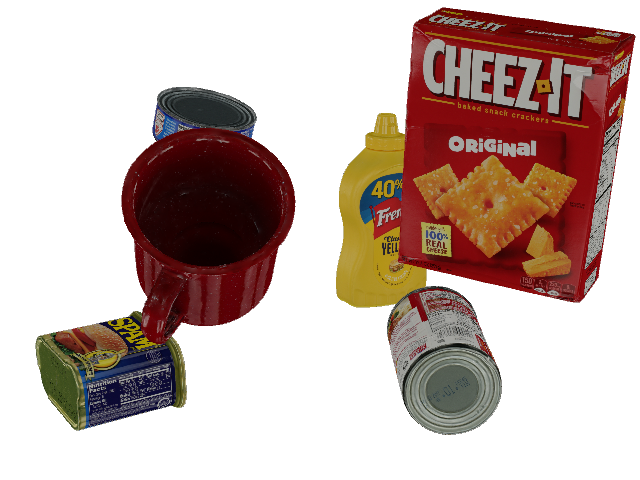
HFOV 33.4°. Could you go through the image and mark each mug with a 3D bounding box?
[{"bbox_3d":[-0.068,0.007,0.598,0.093,0.117,0.081,20,-30,4],"label":"mug"}]

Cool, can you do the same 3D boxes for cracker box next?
[{"bbox_3d":[0.153,-0.069,0.872,0.164,0.214,0.072,14,28,24],"label":"cracker box"}]

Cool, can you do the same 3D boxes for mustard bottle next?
[{"bbox_3d":[0.064,-0.032,1.076,0.096,0.192,0.058,-8,17,-28],"label":"mustard bottle"}]

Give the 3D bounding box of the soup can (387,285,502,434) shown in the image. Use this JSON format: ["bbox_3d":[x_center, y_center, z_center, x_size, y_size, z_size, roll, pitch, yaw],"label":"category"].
[{"bbox_3d":[0.085,0.081,0.745,0.068,0.068,0.102,0,20,-2],"label":"soup can"}]

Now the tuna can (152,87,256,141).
[{"bbox_3d":[-0.099,-0.099,0.910,0.086,0.034,0.086,12,26,-6],"label":"tuna can"}]

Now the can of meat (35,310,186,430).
[{"bbox_3d":[-0.162,0.099,0.818,0.083,0.057,0.102,-12,20,-30],"label":"can of meat"}]
